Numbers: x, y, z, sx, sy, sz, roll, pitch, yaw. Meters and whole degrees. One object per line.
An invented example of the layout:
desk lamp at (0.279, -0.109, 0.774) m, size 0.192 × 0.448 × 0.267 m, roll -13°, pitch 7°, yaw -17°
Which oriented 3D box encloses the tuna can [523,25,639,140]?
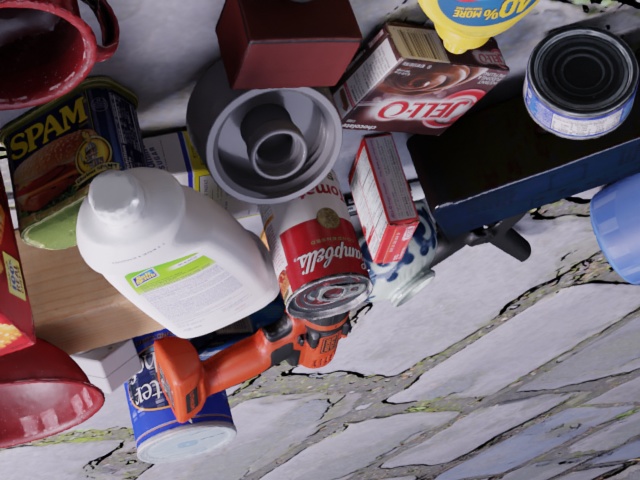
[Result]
tuna can at (0.201, -0.123, 0.823) m, size 0.086 × 0.086 × 0.034 m, roll -16°, pitch 154°, yaw -1°

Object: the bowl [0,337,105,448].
bowl at (-0.258, 0.120, 0.861) m, size 0.162 × 0.055 × 0.162 m, roll -14°, pitch 157°, yaw -6°

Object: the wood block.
wood block at (-0.239, 0.048, 0.900) m, size 0.206 × 0.090 × 0.091 m, roll -16°, pitch 157°, yaw -3°

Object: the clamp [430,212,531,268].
clamp at (0.168, -0.014, 1.093) m, size 0.164 × 0.036 × 0.210 m, roll -10°, pitch 154°, yaw -17°

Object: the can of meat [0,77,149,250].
can of meat at (-0.168, -0.050, 0.742) m, size 0.102 × 0.084 × 0.057 m, roll -26°, pitch 154°, yaw 20°

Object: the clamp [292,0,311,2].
clamp at (-0.053, -0.181, 0.592) m, size 0.171 × 0.039 × 0.120 m, roll -2°, pitch 150°, yaw -30°

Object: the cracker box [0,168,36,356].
cracker box at (-0.246, -0.033, 0.632) m, size 0.072 × 0.164 × 0.213 m, roll -18°, pitch 156°, yaw -3°

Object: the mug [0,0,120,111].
mug at (-0.163, -0.128, 0.581) m, size 0.117 × 0.081 × 0.093 m, roll 3°, pitch 149°, yaw -37°

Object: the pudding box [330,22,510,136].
pudding box at (0.072, -0.119, 0.805) m, size 0.113 × 0.039 × 0.090 m, roll 1°, pitch 150°, yaw -36°

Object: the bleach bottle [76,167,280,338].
bleach bottle at (-0.097, 0.003, 0.731) m, size 0.102 × 0.068 × 0.251 m, roll -27°, pitch 163°, yaw -1°

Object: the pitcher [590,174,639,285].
pitcher at (0.405, -0.051, 1.077) m, size 0.243 × 0.145 × 0.149 m, roll -28°, pitch 141°, yaw 31°

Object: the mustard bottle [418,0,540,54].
mustard bottle at (0.108, -0.182, 0.671) m, size 0.096 × 0.058 × 0.192 m, roll -11°, pitch 156°, yaw -13°

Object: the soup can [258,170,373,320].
soup can at (-0.005, 0.001, 0.817) m, size 0.068 × 0.102 × 0.068 m, roll -13°, pitch 153°, yaw -7°

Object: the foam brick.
foam brick at (-0.021, -0.135, 0.695) m, size 0.078 × 0.053 × 0.051 m, roll -5°, pitch 153°, yaw -22°

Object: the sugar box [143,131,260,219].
sugar box at (-0.082, -0.051, 0.844) m, size 0.176 × 0.048 × 0.093 m, roll -9°, pitch 153°, yaw -11°

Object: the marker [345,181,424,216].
marker at (0.066, -0.040, 0.993) m, size 0.121 × 0.020 × 0.020 m, roll -14°, pitch 156°, yaw -7°

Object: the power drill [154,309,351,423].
power drill at (-0.057, 0.091, 0.988) m, size 0.187 × 0.057 × 0.184 m, roll -20°, pitch 151°, yaw -17°

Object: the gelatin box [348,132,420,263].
gelatin box at (0.054, -0.034, 0.911) m, size 0.030 × 0.089 × 0.073 m, roll -10°, pitch 155°, yaw -14°

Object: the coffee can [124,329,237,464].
coffee can at (-0.151, 0.147, 1.103) m, size 0.102 × 0.140 × 0.103 m, roll -14°, pitch 156°, yaw -7°
